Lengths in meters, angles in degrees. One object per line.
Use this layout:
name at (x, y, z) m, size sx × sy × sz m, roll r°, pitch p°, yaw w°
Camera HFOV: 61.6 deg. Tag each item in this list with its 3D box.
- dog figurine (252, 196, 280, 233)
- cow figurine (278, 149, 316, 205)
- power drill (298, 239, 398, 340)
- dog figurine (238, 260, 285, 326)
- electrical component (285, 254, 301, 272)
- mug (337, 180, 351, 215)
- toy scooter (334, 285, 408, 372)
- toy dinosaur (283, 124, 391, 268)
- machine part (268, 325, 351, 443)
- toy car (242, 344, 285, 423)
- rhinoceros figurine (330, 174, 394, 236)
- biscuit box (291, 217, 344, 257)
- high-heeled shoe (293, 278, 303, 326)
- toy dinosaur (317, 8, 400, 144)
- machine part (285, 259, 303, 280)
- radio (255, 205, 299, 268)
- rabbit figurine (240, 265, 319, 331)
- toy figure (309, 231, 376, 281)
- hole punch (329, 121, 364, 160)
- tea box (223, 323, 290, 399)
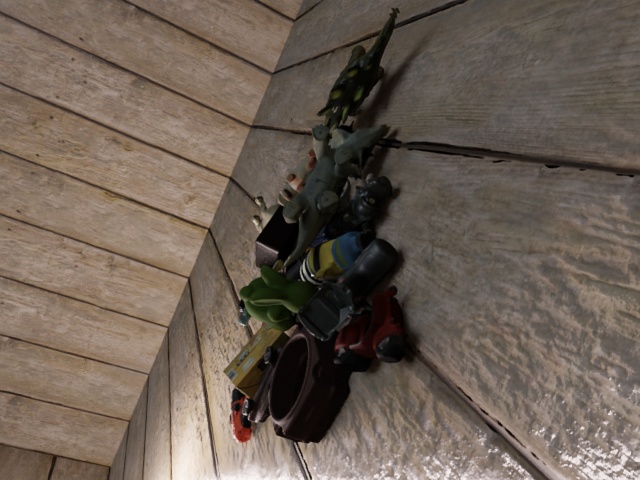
dog figurine at (-0.127, -0.041, 1.682) m, size 0.191 × 0.121 × 0.172 m, roll -131°, pitch 29°, yaw -49°
cow figurine at (-0.055, -0.179, 1.596) m, size 0.195 × 0.085 × 0.127 m, roll -48°, pitch -1°, yaw 12°
power drill at (0.044, 0.106, 0.993) m, size 0.232 × 0.086 × 0.207 m, roll -50°, pitch -14°, yaw 28°
dog figurine at (-0.129, 0.137, 1.474) m, size 0.219 × 0.108 × 0.192 m, roll -55°, pitch 20°, yaw 22°
electrical component at (-0.075, 0.069, 1.517) m, size 0.063 × 0.021 × 0.094 m, roll -43°, pitch 31°, yaw 50°
mug at (0.038, -0.100, 1.334) m, size 0.109 × 0.080 × 0.107 m, roll -40°, pitch 39°, yaw 18°
toy scooter at (0.091, 0.151, 0.925) m, size 0.184 × 0.075 × 0.135 m, roll -33°, pitch 39°, yaw 54°
toy dinosaur at (0.011, -0.111, 1.208) m, size 0.404 × 0.131 × 0.192 m, roll -62°, pitch -17°, yaw -8°
machine part at (-0.027, 0.283, 1.079) m, size 0.201 × 0.087 × 0.202 m, roll -63°, pitch 19°, yaw 17°
toy car at (-0.108, 0.334, 1.230) m, size 0.202 × 0.089 × 0.053 m, roll -66°, pitch 24°, yaw 7°
rhinoceros figurine at (0.092, -0.065, 1.155) m, size 0.190 × 0.073 × 0.112 m, roll -49°, pitch 13°, yaw 52°
biscuit box at (-0.003, -0.004, 1.349) m, size 0.203 × 0.059 × 0.063 m, roll -26°, pitch 45°, yaw 63°
high-heeled shoe at (-0.037, 0.195, 1.265) m, size 0.145 × 0.086 × 0.248 m, roll 60°, pitch 152°, yaw 28°
toy dinosaur at (0.093, -0.402, 1.370) m, size 0.471 × 0.105 × 0.198 m, roll -59°, pitch 3°, yaw 45°
machine part at (-0.085, 0.105, 1.348) m, size 0.084 × 0.039 × 0.139 m, roll 25°, pitch 70°, yaw 42°
radio at (-0.116, 0.005, 1.483) m, size 0.131 × 0.073 × 0.229 m, roll -58°, pitch -4°, yaw -21°
rabbit figurine at (-0.075, 0.111, 1.130) m, size 0.170 × 0.159 × 0.121 m, roll -8°, pitch 57°, yaw 41°
toy figure at (0.049, 0.029, 1.132) m, size 0.180 × 0.082 × 0.089 m, roll -35°, pitch 51°, yaw 47°
hole punch at (0.075, -0.226, 1.368) m, size 0.142 × 0.092 × 0.116 m, roll -65°, pitch -8°, yaw 17°
tea box at (-0.144, 0.287, 1.301) m, size 0.169 × 0.068 × 0.098 m, roll -47°, pitch 28°, yaw -12°
